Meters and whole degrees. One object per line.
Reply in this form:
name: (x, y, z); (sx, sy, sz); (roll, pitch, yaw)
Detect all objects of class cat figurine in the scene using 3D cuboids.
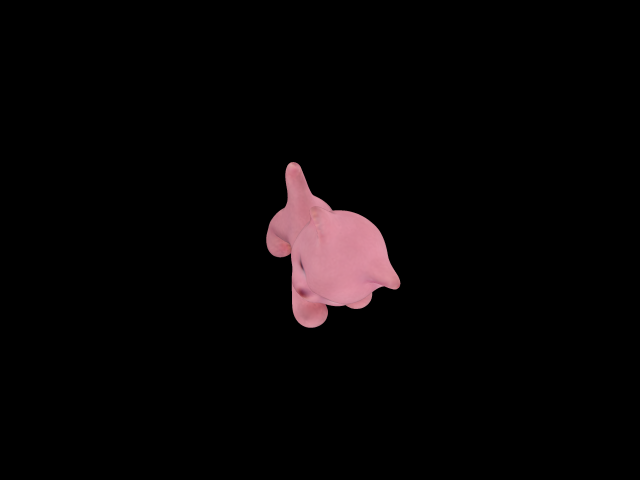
cat figurine: (0.004, 0.001, 0.400); (0.067, 0.118, 0.127); (-20, 59, -12)
